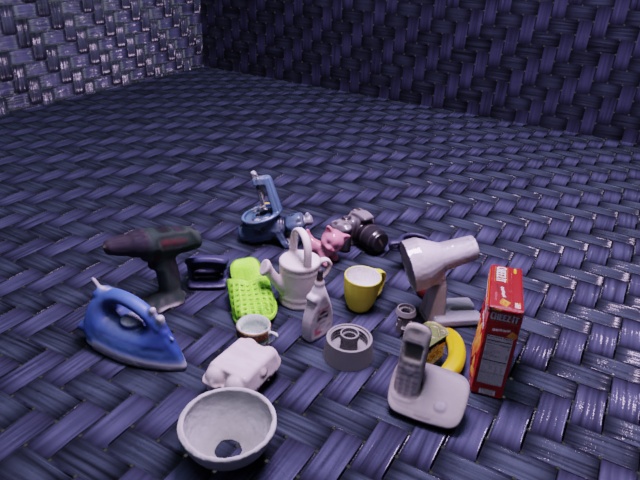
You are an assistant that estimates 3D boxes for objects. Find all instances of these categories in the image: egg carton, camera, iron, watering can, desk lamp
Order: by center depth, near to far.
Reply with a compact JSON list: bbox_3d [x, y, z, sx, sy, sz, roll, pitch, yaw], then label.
[{"bbox_3d":[-0.151,0.257,1.125,0.107,0.069,0.151,17,32,25],"label":"egg carton"},{"bbox_3d":[-0.382,0.170,1.188,0.257,0.141,0.119,16,31,23],"label":"iron"},{"bbox_3d":[0.280,0.089,1.325,0.203,0.214,0.117,-2,29,-9],"label":"desk lamp"},{"bbox_3d":[-0.054,0.064,1.359,0.100,0.194,0.173,26,36,37],"label":"watering can"},{"bbox_3d":[0.119,-0.023,1.634,0.143,0.101,0.136,-16,34,-31],"label":"camera"}]

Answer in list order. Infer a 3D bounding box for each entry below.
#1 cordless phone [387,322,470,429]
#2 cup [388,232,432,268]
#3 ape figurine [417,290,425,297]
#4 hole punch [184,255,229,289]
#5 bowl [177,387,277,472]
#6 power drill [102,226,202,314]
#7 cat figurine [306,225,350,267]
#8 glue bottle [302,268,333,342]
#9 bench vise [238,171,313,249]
[{"bbox_3d":[0.206,0.246,1.056,0.147,0.185,0.094,12,30,17],"label":"cordless phone"},{"bbox_3d":[0.238,0.040,1.537,0.118,0.095,0.091,-1,29,-6],"label":"cup"},{"bbox_3d":[0.276,0.095,1.442,0.077,0.092,0.076,26,36,36],"label":"ape figurine"},{"bbox_3d":[-0.286,0.064,1.447,0.108,0.091,0.101,0,29,-6],"label":"hole punch"},{"bbox_3d":[-0.156,0.334,0.977,0.167,0.075,0.167,2,28,-1],"label":"bowl"},{"bbox_3d":[-0.376,0.062,1.318,0.230,0.208,0.075,-23,38,-39],"label":"power drill"},{"bbox_3d":[0.014,0.006,1.555,0.127,0.118,0.067,15,31,22],"label":"cat figurine"},{"bbox_3d":[-0.004,0.137,1.252,0.037,0.173,0.078,23,35,33],"label":"glue bottle"},{"bbox_3d":[-0.127,-0.092,1.614,0.207,0.220,0.121,-4,29,-12],"label":"bench vise"}]
